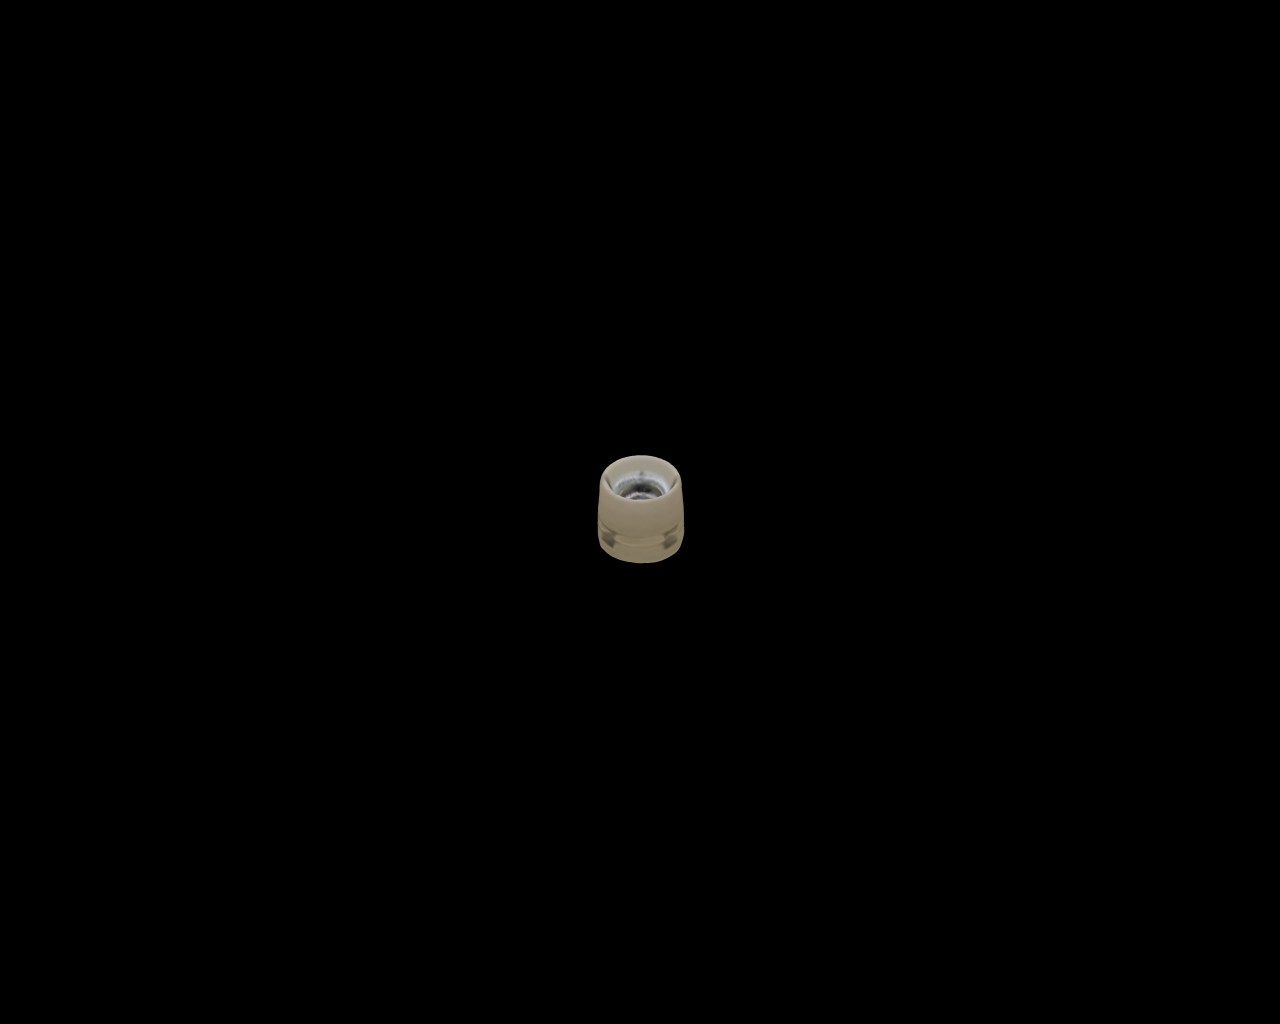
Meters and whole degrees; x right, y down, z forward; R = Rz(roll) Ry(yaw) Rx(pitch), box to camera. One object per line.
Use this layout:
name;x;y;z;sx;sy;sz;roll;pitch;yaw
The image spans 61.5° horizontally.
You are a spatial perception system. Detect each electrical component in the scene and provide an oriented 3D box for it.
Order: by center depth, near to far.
electrical component;0.001;-0.003;0.650;0.055;0.047;0.055;0;38;0
